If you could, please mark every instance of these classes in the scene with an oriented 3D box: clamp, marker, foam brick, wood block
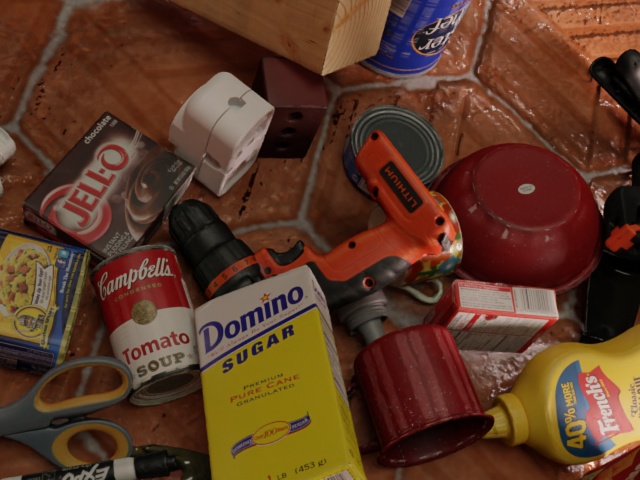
[{"bbox_3d":[0.307,-0.013,0.953,0.120,0.039,0.171,41,39,11],"label":"clamp"},{"bbox_3d":[0.327,-0.096,0.983,0.036,0.164,0.210,-40,85,10],"label":"clamp"},{"bbox_3d":[-0.159,0.164,0.738,0.121,0.020,0.020,-10,65,-3],"label":"marker"},{"bbox_3d":[-0.030,-0.112,0.909,0.053,0.078,0.051,0,61,-17],"label":"foam brick"},{"bbox_3d":[-0.048,-0.230,0.911,0.206,0.090,0.090,29,33,23],"label":"wood block"}]

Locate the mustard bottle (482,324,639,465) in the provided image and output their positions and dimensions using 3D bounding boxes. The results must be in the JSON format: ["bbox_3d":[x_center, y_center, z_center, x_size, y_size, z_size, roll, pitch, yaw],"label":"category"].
[{"bbox_3d":[0.214,0.127,0.851,0.191,0.058,0.096,-12,99,-13],"label":"mustard bottle"}]

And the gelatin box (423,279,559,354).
[{"bbox_3d":[0.137,0.063,0.866,0.089,0.073,0.030,6,60,-12],"label":"gelatin box"}]

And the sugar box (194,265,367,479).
[{"bbox_3d":[-0.031,0.102,0.716,0.093,0.048,0.176,-21,46,7],"label":"sugar box"}]

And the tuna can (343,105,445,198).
[{"bbox_3d":[0.064,-0.075,0.941,0.086,0.034,0.086,7,61,-13],"label":"tuna can"}]

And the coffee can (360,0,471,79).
[{"bbox_3d":[0.086,-0.228,0.968,0.102,0.140,0.103,7,61,-13],"label":"coffee can"}]

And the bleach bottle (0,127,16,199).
[{"bbox_3d":[-0.311,0.005,0.774,0.102,0.068,0.250,37,57,5],"label":"bleach bottle"}]

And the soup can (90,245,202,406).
[{"bbox_3d":[-0.125,0.064,0.792,0.068,0.069,0.102,-12,67,-22],"label":"soup can"}]

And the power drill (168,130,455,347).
[{"bbox_3d":[-0.005,0.001,0.825,0.187,0.057,0.184,-38,77,4],"label":"power drill"}]

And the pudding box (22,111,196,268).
[{"bbox_3d":[-0.167,-0.036,0.850,0.090,0.039,0.113,32,58,3],"label":"pudding box"}]

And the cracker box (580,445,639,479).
[{"bbox_3d":[0.214,0.199,0.732,0.164,0.214,0.072,-35,77,-29],"label":"cracker box"}]

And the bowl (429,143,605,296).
[{"bbox_3d":[0.172,-0.030,0.917,0.162,0.055,0.162,1,56,-2],"label":"bowl"}]

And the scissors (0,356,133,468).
[{"bbox_3d":[-0.220,0.142,0.744,0.201,0.016,0.096,-22,107,0],"label":"scissors"}]

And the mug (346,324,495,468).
[{"bbox_3d":[0.064,0.122,0.813,0.117,0.093,0.081,-26,62,12],"label":"mug"}]

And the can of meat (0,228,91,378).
[{"bbox_3d":[-0.220,0.045,0.782,0.084,0.058,0.102,14,60,-11],"label":"can of meat"}]
